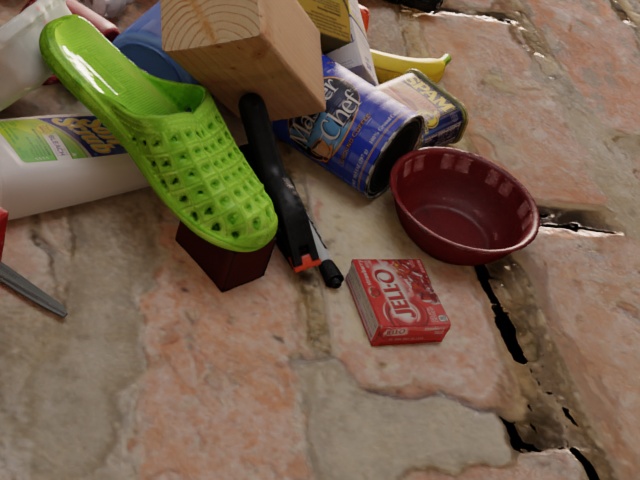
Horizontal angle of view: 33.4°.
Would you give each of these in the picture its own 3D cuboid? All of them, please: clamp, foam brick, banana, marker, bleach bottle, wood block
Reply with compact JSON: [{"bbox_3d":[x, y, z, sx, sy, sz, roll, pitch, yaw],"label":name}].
[{"bbox_3d":[-0.045,-0.046,1.027,0.039,0.120,0.171,-18,80,-7],"label":"clamp"},{"bbox_3d":[-0.087,-0.001,0.983,0.052,0.051,0.078,-21,55,-38],"label":"foam brick"},{"bbox_3d":[0.070,-0.218,1.301,0.197,0.037,0.069,10,29,-13],"label":"banana"},{"bbox_3d":[-0.007,0.001,1.037,0.020,0.020,0.121,-5,46,-27],"label":"marker"},{"bbox_3d":[-0.210,-0.086,1.022,0.250,0.068,0.103,-16,50,-38],"label":"bleach bottle"},{"bbox_3d":[-0.066,-0.185,0.994,0.090,0.206,0.091,-7,77,15],"label":"wood block"}]

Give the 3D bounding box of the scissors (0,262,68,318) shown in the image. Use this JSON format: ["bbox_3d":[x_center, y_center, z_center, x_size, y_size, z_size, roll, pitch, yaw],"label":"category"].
[{"bbox_3d":[-0.293,0.000,0.927,0.202,0.016,0.096,21,40,2],"label":"scissors"}]

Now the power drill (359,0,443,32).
[{"bbox_3d":[0.056,-0.318,1.391,0.184,0.057,0.187,23,37,10],"label":"power drill"}]

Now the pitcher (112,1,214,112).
[{"bbox_3d":[-0.113,-0.219,1.165,0.149,0.145,0.242,6,37,29],"label":"pitcher"}]

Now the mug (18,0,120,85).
[{"bbox_3d":[-0.268,-0.199,1.106,0.081,0.093,0.117,32,48,7],"label":"mug"}]

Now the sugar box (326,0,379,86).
[{"bbox_3d":[0.022,-0.257,1.228,0.048,0.093,0.176,-14,74,13],"label":"sugar box"}]

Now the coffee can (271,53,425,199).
[{"bbox_3d":[0.024,-0.123,1.123,0.140,0.103,0.102,35,43,17],"label":"coffee can"}]

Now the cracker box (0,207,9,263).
[{"bbox_3d":[-0.340,-0.001,0.796,0.214,0.164,0.072,32,40,13],"label":"cracker box"}]

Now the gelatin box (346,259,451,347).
[{"bbox_3d":[0.072,0.057,0.998,0.073,0.030,0.089,0,44,-21],"label":"gelatin box"}]

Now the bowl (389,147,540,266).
[{"bbox_3d":[0.141,-0.025,1.097,0.162,0.055,0.162,11,41,-10],"label":"bowl"}]

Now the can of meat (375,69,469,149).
[{"bbox_3d":[0.102,-0.140,1.211,0.083,0.057,0.102,-27,59,-38],"label":"can of meat"}]
